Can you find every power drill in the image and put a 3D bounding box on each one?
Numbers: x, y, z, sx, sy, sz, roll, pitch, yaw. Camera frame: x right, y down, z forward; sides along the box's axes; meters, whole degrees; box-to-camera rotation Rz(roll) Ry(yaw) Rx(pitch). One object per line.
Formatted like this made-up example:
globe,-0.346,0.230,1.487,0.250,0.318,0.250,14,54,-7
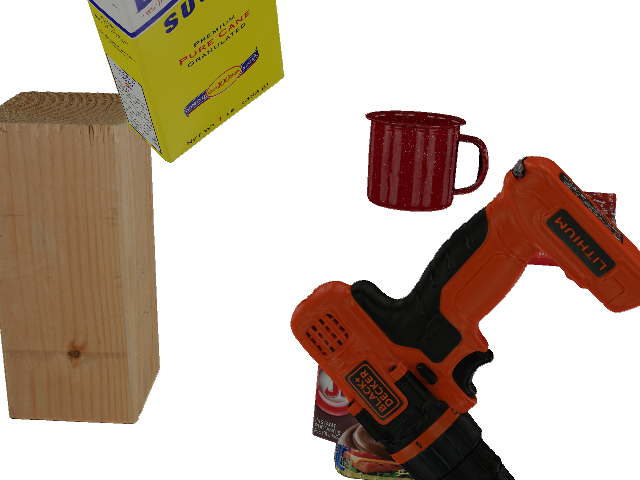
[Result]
power drill,0.100,0.059,0.613,0.188,0.184,0.057,-43,-1,17

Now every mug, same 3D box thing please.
mug,0.097,-0.073,0.990,0.117,0.081,0.093,6,15,12

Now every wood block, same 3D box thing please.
wood block,-0.164,0.010,0.720,0.091,0.206,0.090,2,20,2

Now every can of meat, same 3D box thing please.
can of meat,0.067,0.193,1.072,0.102,0.084,0.057,7,17,-5

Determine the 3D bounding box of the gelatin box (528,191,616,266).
gelatin box,0.182,-0.011,0.795,0.073,0.030,0.089,5,25,13

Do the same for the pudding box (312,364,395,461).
pudding box,0.051,0.124,0.851,0.114,0.090,0.039,12,17,27

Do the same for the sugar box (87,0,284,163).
sugar box,-0.069,-0.124,0.553,0.093,0.048,0.176,-41,-21,-17
